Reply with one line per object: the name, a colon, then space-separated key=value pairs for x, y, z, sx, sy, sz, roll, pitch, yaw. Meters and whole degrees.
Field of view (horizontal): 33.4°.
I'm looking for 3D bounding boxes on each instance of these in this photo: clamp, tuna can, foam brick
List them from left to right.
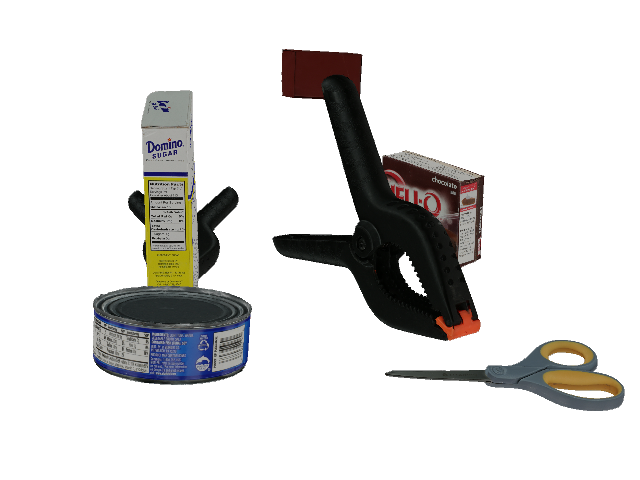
tuna can: x=-0.081 y=0.051 z=0.583 sx=0.086 sy=0.034 sz=0.086 roll=4 pitch=10 yaw=-1
clamp: x=-0.137 y=-0.009 z=1.130 sx=0.120 sy=0.039 sz=0.171 roll=-12 pitch=38 yaw=-7
foam brick: x=0.001 y=-0.180 z=1.161 sx=0.078 sy=0.051 sz=0.053 roll=0 pitch=11 yaw=-16
clamp: x=0.042 y=-0.011 z=0.769 sx=0.036 sy=0.165 sz=0.210 roll=-13 pitch=39 yaw=-35

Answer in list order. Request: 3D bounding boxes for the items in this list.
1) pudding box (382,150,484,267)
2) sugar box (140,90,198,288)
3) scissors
pudding box: x=0.108 y=-0.032 z=1.048 sx=0.039 sy=0.090 sz=0.114 roll=-19 pitch=27 yaw=-36
sugar box: x=-0.131 y=-0.034 z=0.933 sx=0.048 sy=0.176 sz=0.093 roll=-2 pitch=26 yaw=-4
scissors: x=0.160 y=0.108 z=0.924 sx=0.202 sy=0.016 sz=0.096 roll=10 pitch=29 yaw=6
